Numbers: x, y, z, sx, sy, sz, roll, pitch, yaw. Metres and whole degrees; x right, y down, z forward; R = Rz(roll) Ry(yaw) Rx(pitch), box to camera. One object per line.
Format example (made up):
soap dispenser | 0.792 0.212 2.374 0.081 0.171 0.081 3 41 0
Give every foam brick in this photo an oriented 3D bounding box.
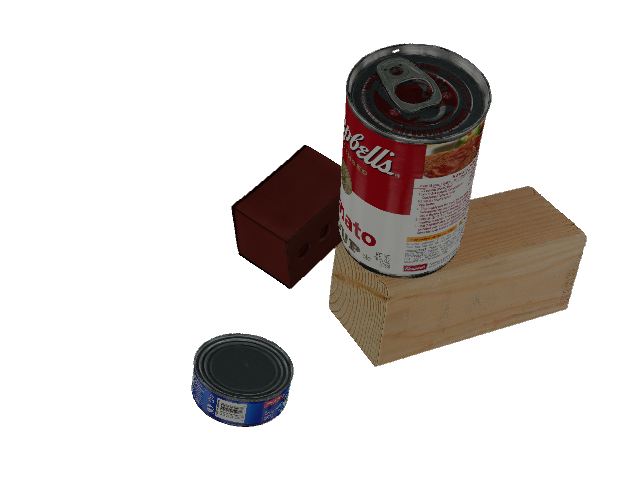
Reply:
foam brick | -0.016 -0.017 0.738 0.051 0.053 0.078 31 58 26

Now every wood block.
wood block | 0.121 0.028 0.956 0.205 0.090 0.091 -13 40 -24

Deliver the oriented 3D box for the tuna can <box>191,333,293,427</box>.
tuna can | -0.068 0.120 0.917 0.086 0.034 0.086 7 34 -5

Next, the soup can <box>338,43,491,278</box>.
soup can | 0.044 -0.038 0.534 0.068 0.068 0.102 0 -40 -2
